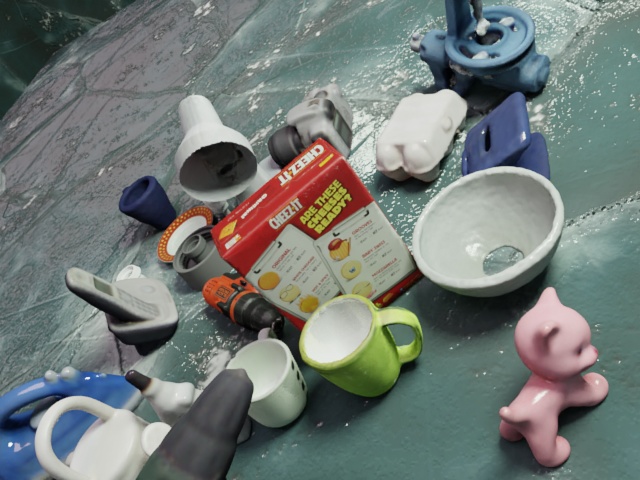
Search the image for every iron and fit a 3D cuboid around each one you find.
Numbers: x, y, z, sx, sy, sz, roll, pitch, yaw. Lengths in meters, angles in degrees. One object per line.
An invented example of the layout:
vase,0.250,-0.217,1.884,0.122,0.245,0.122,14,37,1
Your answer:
iron,-0.393,0.248,0.832,0.258,0.142,0.118,-35,38,7

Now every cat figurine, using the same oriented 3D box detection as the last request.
cat figurine,0.193,0.111,0.492,0.067,0.118,0.128,21,68,49

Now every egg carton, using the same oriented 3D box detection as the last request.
egg carton,0.148,-0.152,0.830,0.107,0.070,0.150,5,57,43

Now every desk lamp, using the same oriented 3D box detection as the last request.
desk lamp,-0.150,-0.128,0.939,0.118,0.214,0.203,-33,38,10

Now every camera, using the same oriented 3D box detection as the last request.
camera,-0.022,-0.194,0.990,0.136,0.101,0.143,-18,43,26

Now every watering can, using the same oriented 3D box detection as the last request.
watering can,-0.231,0.244,0.656,0.172,0.195,0.100,-33,38,10

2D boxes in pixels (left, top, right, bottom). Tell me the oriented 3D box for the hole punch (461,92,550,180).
hole punch,0.222,-0.113,0.711,0.100,0.091,0.108,-17,44,28

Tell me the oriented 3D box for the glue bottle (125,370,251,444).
glue bottle,-0.158,0.194,0.661,0.078,0.174,0.037,-26,40,18

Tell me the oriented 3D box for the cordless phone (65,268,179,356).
cordless phone,-0.317,0.082,0.896,0.094,0.186,0.147,-43,38,-3

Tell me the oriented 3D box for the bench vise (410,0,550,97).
bench vise,0.196,-0.291,0.804,0.206,0.220,0.121,-2,52,39

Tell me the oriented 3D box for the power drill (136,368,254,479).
power drill,-0.089,0.251,0.517,0.075,0.209,0.230,21,67,49

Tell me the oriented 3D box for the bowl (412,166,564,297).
bowl,0.191,0.003,0.636,0.167,0.075,0.167,-23,41,22

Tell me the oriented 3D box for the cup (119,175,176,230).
cup,-0.340,-0.067,1.139,0.117,0.095,0.092,16,64,47
